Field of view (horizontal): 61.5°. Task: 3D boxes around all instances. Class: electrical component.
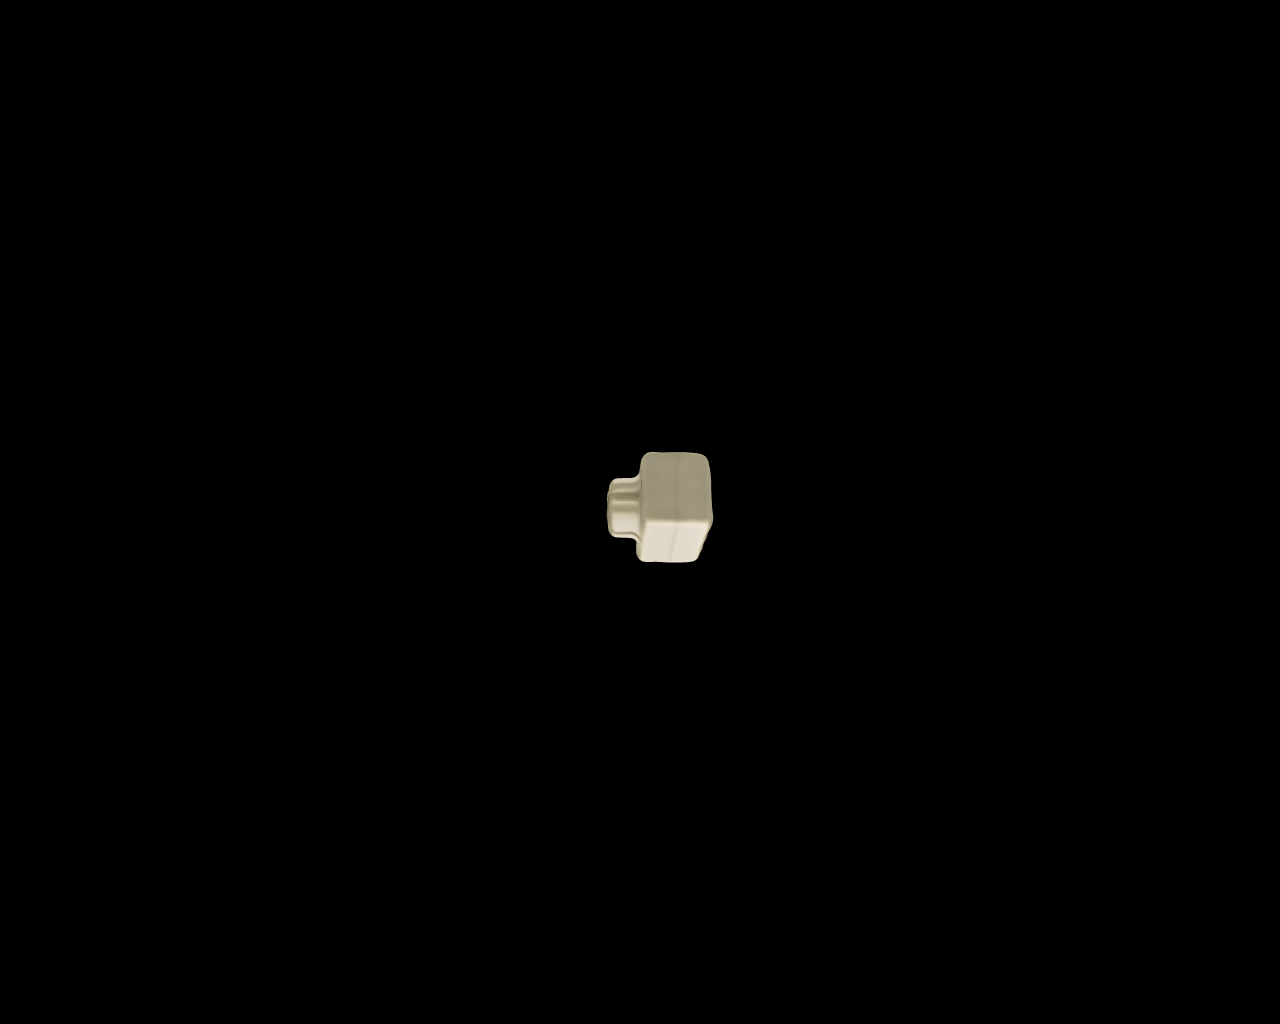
[{"bbox_3d":[0.001,-0.003,0.650,0.077,0.047,0.065,1,-23,-3],"label":"electrical component"}]
